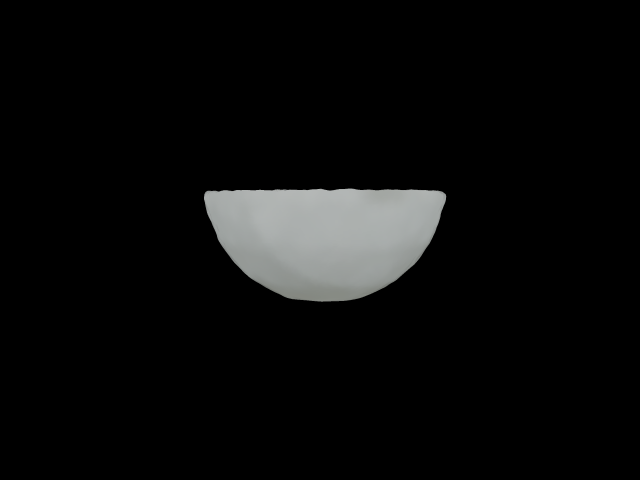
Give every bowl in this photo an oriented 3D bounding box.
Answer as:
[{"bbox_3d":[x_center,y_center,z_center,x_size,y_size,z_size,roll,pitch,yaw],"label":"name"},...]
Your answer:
[{"bbox_3d":[0.004,0.001,0.400,0.167,0.075,0.167,0,5,0],"label":"bowl"}]
